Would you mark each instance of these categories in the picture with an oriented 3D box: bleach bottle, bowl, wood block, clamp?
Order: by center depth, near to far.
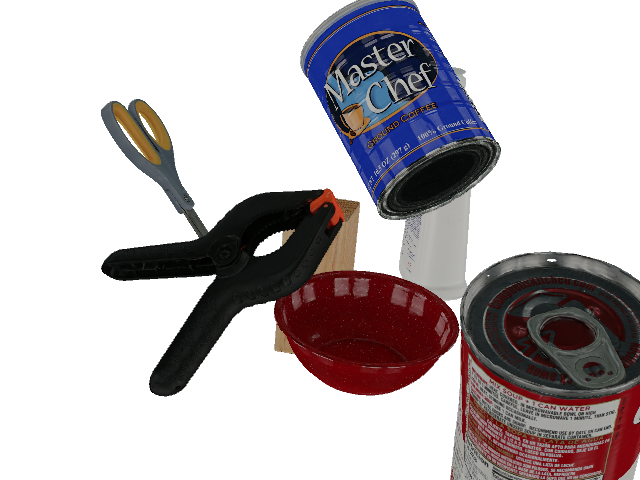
[{"bbox_3d":[-0.059,0.027,0.706,0.171,0.120,0.039,-25,-30,8],"label":"clamp"},{"bbox_3d":[0.038,0.088,0.937,0.162,0.055,0.162,4,27,-2],"label":"bowl"},{"bbox_3d":[0.136,-0.066,1.194,0.068,0.251,0.102,-1,24,-12],"label":"bleach bottle"},{"bbox_3d":[-0.005,0.049,1.480,0.090,0.206,0.090,9,22,10],"label":"wood block"}]

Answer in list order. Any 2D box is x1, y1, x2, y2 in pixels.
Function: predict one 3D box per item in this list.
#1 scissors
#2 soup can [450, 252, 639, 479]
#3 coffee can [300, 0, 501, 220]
[{"bbox_3d":[-0.127,-0.050,0.969,0.016,0.201,0.096,-29,24,19],"label":"scissors"},{"bbox_3d":[0.081,0.065,0.382,0.068,0.102,0.068,-1,39,1],"label":"soup can"},{"bbox_3d":[0.059,-0.101,0.813,0.102,0.140,0.103,-23,-22,-10],"label":"coffee can"}]
